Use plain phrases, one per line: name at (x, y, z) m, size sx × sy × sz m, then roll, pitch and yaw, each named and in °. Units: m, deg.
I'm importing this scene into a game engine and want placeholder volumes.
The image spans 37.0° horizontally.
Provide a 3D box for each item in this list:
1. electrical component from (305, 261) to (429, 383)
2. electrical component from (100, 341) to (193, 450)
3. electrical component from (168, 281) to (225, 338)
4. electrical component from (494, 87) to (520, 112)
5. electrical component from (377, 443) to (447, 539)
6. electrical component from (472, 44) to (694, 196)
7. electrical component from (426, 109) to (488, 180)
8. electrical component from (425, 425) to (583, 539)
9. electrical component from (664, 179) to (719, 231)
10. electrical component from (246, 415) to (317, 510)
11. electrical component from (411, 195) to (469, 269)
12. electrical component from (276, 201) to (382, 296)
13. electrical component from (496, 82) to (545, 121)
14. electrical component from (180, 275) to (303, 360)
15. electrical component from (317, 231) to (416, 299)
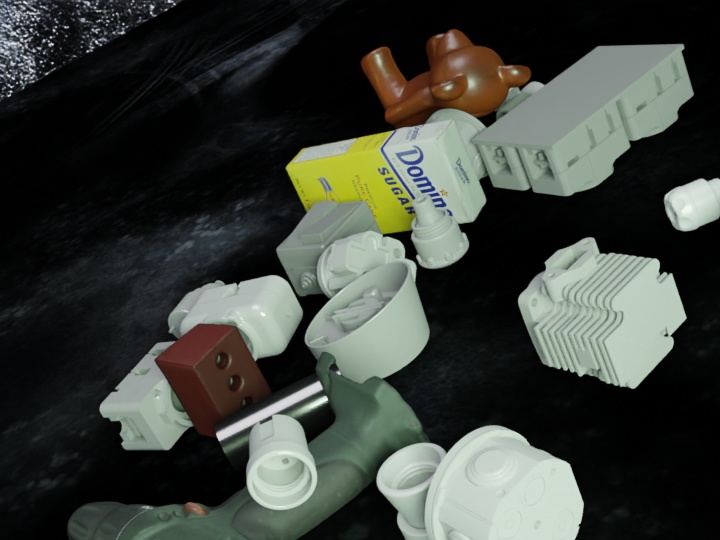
electrical component at (0.005, 0.042, 0.845) m, size 0.099 × 0.064 × 0.099 m, roll -20°, pitch 26°, yaw 10°
electrical component at (-0.161, 0.103, 0.894) m, size 0.056 × 0.050 × 0.089 m, roll -7°, pitch 31°, yaw 36°
electrical component at (-0.151, 0.037, 1.025) m, size 0.040 × 0.040 × 0.078 m, roll -10°, pitch 29°, yaw 30°
electrical component at (0.147, -0.193, 1.205) m, size 0.061 × 0.035 × 0.035 m, roll -17°, pitch 26°, yaw 23°
electrical component at (0.040, 0.137, 0.639) m, size 0.045 × 0.055 × 0.045 m, roll -20°, pitch 26°, yaw 10°
electrical component at (0.213, -0.140, 1.011) m, size 0.186 × 0.060 × 0.105 m, roll -37°, pitch 28°, yaw -24°
electrical component at (0.090, -0.112, 1.050) m, size 0.080 × 0.080 × 0.051 m, roll 2°, pitch 42°, yaw 44°
electrical component at (0.079, 0.130, 0.591) m, size 0.080 × 0.080 × 0.051 m, roll -38°, pitch 33°, yaw -25°
electrical component at (0.268, -0.055, 0.827) m, size 0.061 × 0.035 × 0.035 m, roll -22°, pitch 25°, yaw 0°
electrical component at (-0.047, 0.111, 0.630) m, size 0.040 × 0.040 × 0.046 m, roll -24°, pitch 24°, yaw 2°
electrical component at (0.065, -0.036, 0.942) m, size 0.048 × 0.062 × 0.048 m, roll -21°, pitch 26°, yaw 11°
electrical component at (-0.031, -0.020, 1.000) m, size 0.062 × 0.061 × 0.096 m, roll -3°, pitch 33°, yaw 40°
electrical component at (0.171, -0.154, 1.085) m, size 0.047 × 0.055 × 0.055 m, roll -37°, pitch 27°, yaw -16°
electrical component at (-0.106, 0.048, 0.946) m, size 0.095 × 0.053 × 0.059 m, roll -12°, pitch 28°, yaw 26°
electrical component at (0.000, 0.000, 0.928) m, size 0.057 × 0.078 × 0.058 m, roll -11°, pitch 67°, yaw 49°
